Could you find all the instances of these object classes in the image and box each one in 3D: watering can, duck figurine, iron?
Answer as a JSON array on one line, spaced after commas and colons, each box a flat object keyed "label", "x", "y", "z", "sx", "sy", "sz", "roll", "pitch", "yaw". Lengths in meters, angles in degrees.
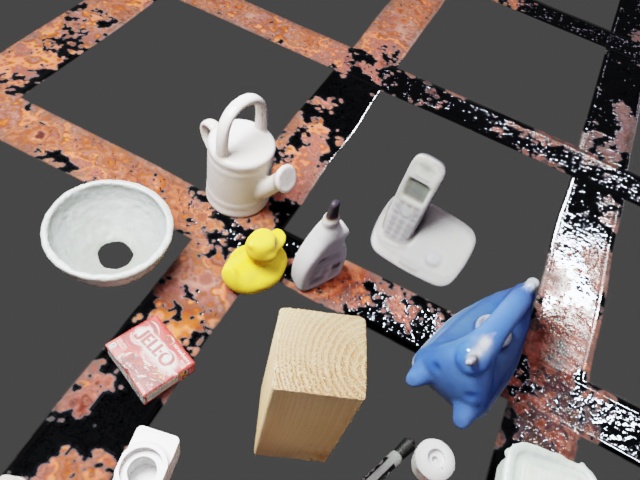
[{"label": "watering can", "x": -0.108, "y": -0.127, "z": 0.836, "sx": 0.172, "sy": 0.194, "sz": 0.101, "roll": 21, "pitch": 53, "yaw": 4}, {"label": "duck figurine", "x": -0.088, "y": 0.022, "z": 0.799, "sx": 0.105, "sy": 0.086, "sz": 0.077, "roll": -33, "pitch": 67, "yaw": -30}, {"label": "iron", "x": 0.233, "y": 0.118, "z": 0.763, "sx": 0.118, "sy": 0.141, "sz": 0.259, "roll": 39, "pitch": 56, "yaw": 17}]

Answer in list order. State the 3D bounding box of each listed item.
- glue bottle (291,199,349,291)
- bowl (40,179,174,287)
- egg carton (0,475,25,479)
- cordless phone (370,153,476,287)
[{"label": "glue bottle", "x": 0.007, "y": 0.003, "z": 0.779, "sx": 0.078, "sy": 0.173, "sz": 0.037, "roll": -22, "pitch": 61, "yaw": -25}, {"label": "bowl", "x": -0.283, "y": 0.002, "z": 0.778, "sx": 0.167, "sy": 0.075, "sz": 0.167, "roll": 6, "pitch": 53, "yaw": -8}, {"label": "egg carton", "x": -0.333, "y": 0.308, "z": 0.546, "sx": 0.107, "sy": 0.069, "sz": 0.151, "roll": 42, "pitch": 57, "yaw": 18}, {"label": "cordless phone", "x": 0.163, "y": -0.030, "z": 0.829, "sx": 0.147, "sy": 0.185, "sz": 0.094, "roll": 28, "pitch": 54, "yaw": 9}]
